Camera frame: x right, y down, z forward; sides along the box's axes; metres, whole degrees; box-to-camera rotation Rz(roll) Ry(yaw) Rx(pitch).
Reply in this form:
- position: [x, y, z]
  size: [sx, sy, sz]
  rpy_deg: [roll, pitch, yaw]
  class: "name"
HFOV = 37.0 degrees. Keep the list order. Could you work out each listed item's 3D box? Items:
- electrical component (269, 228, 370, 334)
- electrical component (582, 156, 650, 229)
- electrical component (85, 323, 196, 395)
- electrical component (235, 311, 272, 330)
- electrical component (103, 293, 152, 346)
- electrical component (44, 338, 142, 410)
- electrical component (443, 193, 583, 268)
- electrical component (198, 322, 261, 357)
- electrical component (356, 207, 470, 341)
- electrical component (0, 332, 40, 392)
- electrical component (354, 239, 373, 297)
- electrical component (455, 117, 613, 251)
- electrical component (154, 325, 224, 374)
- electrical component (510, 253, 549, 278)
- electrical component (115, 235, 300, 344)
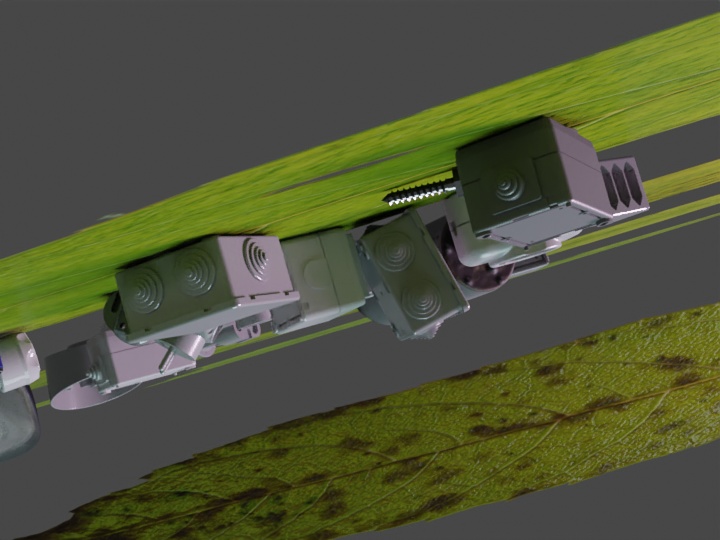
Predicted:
- position: [-0.038, 0.010, 0.831]
  size: [0.061, 0.061, 0.096]
  rpy_deg: [-15, 175, -21]
  class: "electrical component"
- position: [0.184, -0.058, 0.884]
  size: [0.066, 0.047, 0.077]
  rpy_deg: [-12, 173, -43]
  class: "electrical component"
- position: [-0.213, 0.076, 1.009]
  size: [0.096, 0.061, 0.062]
  rpy_deg: [-13, 174, -30]
  class: "electrical component"
- position: [-0.092, 0.022, 0.888]
  size: [0.040, 0.046, 0.040]
  rpy_deg: [-18, 176, -1]
  class: "electrical component"
- position: [-0.173, 0.035, 0.820]
  size: [0.040, 0.040, 0.046]
  rpy_deg: [-16, 170, -2]
  class: "electrical component"
- position: [-0.273, 0.104, 1.105]
  size: [0.099, 0.064, 0.099]
  rpy_deg: [-16, 175, -1]
  class: "electrical component"
- position: [0.119, -0.038, 0.823]
  size: [0.095, 0.059, 0.053]
  rpy_deg: [-15, 175, -8]
  class: "electrical component"
- position: [-0.129, 0.044, 0.950]
  size: [0.057, 0.058, 0.078]
  rpy_deg: [-21, 174, 20]
  class: "electrical component"
- position: [0.036, 0.006, 0.835]
  size: [0.048, 0.099, 0.099]
  rpy_deg: [-29, 177, -8]
  class: "electrical component"
- position: [-0.290, 0.077, 0.854]
  size: [0.062, 0.043, 0.043]
  rpy_deg: [-20, 177, -27]
  class: "electrical component"
- position: [0.000, 0.000, 0.931]
  size: [0.055, 0.047, 0.055]
  rpy_deg: [-16, 175, -1]
  class: "electrical component"
- position: [0.100, -0.053, 0.630]
  size: [0.062, 0.061, 0.096]
  rpy_deg: [-19, 166, 28]
  class: "electrical component"
- position: [-0.130, 0.042, 0.808]
  size: [0.044, 0.079, 0.077]
  rpy_deg: [27, 165, -1]
  class: "electrical component"
- position: [0.124, -0.019, 1.035]
  size: [0.096, 0.061, 0.061]
  rpy_deg: [-16, 175, -6]
  class: "electrical component"
- position: [-0.102, 0.011, 0.716]
  size: [0.100, 0.048, 0.100]
  rpy_deg: [-18, 175, 23]
  class: "electrical component"
